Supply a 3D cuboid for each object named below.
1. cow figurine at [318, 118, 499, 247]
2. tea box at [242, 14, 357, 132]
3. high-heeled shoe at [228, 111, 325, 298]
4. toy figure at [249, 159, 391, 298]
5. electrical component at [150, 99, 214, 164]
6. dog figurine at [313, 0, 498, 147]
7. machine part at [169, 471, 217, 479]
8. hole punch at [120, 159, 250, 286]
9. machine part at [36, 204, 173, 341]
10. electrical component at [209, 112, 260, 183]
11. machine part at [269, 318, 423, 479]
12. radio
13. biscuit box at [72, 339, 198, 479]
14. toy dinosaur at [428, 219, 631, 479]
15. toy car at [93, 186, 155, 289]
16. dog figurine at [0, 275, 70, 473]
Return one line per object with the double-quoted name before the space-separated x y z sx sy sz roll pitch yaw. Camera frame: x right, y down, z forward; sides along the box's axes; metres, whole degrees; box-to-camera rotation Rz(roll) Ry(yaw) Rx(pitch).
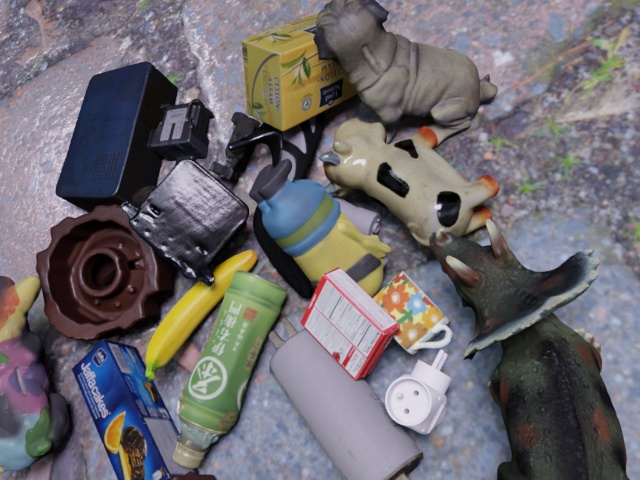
"cow figurine" 0.084 -0.067 0.597 0.127 0.085 0.195 -31 59 -20
"tea box" -0.010 -0.214 0.660 0.068 0.098 0.169 30 50 30
"high-heeled shoe" -0.018 -0.059 0.681 0.145 0.086 0.248 -21 80 -21
"toy figure" -0.003 -0.002 0.583 0.089 0.180 0.082 -48 21 -3
"electrical component" -0.206 -0.142 0.791 0.075 0.047 0.119 2 69 25
"dog figurine" 0.100 -0.198 0.596 0.172 0.190 0.121 -16 65 16
"machine part" -0.131 0.360 0.538 0.201 0.087 0.201 -40 60 3
"hole punch" -0.160 -0.023 0.673 0.142 0.092 0.116 42 82 -6
"machine part" -0.279 0.042 0.701 0.179 0.056 0.179 -1 83 10
"electrical component" -0.117 -0.127 0.736 0.045 0.078 0.102 21 84 1
"machine part" 0.023 0.173 0.549 0.079 0.079 0.243 -44 59 3
"radio" -0.311 -0.153 0.828 0.131 0.073 0.229 -2 68 24
"biscuit box" -0.228 0.216 0.651 0.063 0.059 0.203 -43 59 3
"toy dinosaur" 0.182 0.166 0.416 0.131 0.192 0.405 -15 64 20
"toy car" -0.273 0.008 0.757 0.202 0.053 0.089 -40 75 4
"dog figurine" -0.380 0.148 0.656 0.192 0.108 0.219 42 129 32
